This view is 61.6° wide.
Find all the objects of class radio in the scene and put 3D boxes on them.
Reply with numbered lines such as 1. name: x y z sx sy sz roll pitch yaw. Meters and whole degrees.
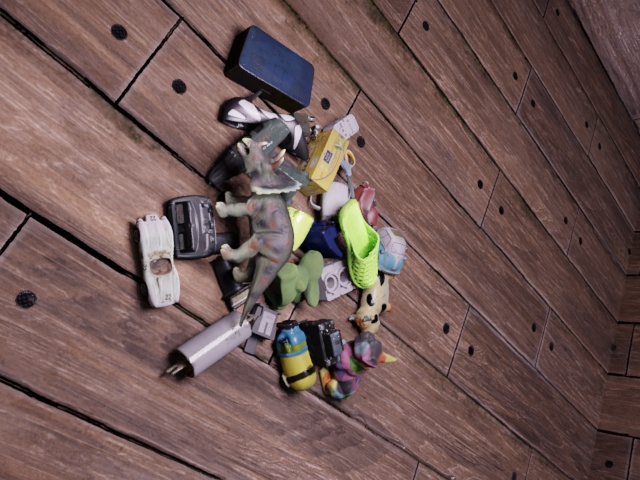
1. radio: -0.123 -0.436 1.385 0.229 0.073 0.131 22 71 -39

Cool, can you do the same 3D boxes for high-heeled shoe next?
1. high-heeled shoe: -0.133 -0.265 1.356 0.248 0.086 0.145 49 59 -19

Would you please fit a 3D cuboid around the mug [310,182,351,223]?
1. mug: 0.025 -0.097 1.464 0.110 0.080 0.107 14 54 -7

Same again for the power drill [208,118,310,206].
1. power drill: -0.138 -0.171 1.330 0.232 0.086 0.207 -49 119 -4

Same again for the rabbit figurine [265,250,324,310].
1. rabbit figurine: -0.050 0.098 1.362 0.170 0.121 0.158 -29 113 -33

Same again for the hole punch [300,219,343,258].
1. hole punch: -0.003 -0.004 1.415 0.115 0.142 0.092 20 77 -50

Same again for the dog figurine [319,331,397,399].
1. dog figurine: 0.099 0.333 1.409 0.108 0.219 0.191 -2 87 -37

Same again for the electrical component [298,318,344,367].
1. electrical component: 0.001 0.263 1.386 0.058 0.134 0.114 -17 95 -41

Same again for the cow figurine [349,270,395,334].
1. cow figurine: 0.150 0.179 1.554 0.127 0.086 0.195 14 79 -45

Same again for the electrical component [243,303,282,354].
1. electrical component: -0.150 0.220 1.319 0.074 0.048 0.119 34 63 -33

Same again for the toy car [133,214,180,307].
1. toy car: -0.350 0.044 1.156 0.073 0.056 0.201 -9 92 -41

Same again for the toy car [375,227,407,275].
1. toy car: 0.200 0.018 1.569 0.109 0.103 0.162 19 39 -36

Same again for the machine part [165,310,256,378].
1. machine part: -0.241 0.233 1.218 0.243 0.079 0.079 -31 106 -37

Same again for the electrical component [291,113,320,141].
1. electrical component: -0.047 -0.306 1.455 0.102 0.045 0.078 2 86 -40

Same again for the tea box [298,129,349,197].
1. tea box: 0.000 -0.208 1.453 0.068 0.098 0.169 38 65 -31

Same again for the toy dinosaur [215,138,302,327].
1. toy dinosaur: -0.124 -0.020 1.215 0.131 0.192 0.404 -5 86 -79

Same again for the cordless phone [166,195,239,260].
1. cordless phone: -0.258 -0.031 1.242 0.184 0.089 0.146 -4 87 -52

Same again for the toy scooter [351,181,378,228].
1. toy scooter: 0.124 -0.093 1.517 0.183 0.075 0.135 17 89 -69

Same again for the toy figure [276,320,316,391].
1. toy figure: -0.064 0.292 1.357 0.082 0.089 0.180 -13 97 -34

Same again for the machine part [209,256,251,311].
1. machine part: -0.210 0.097 1.285 0.084 0.039 0.138 -34 110 -29
